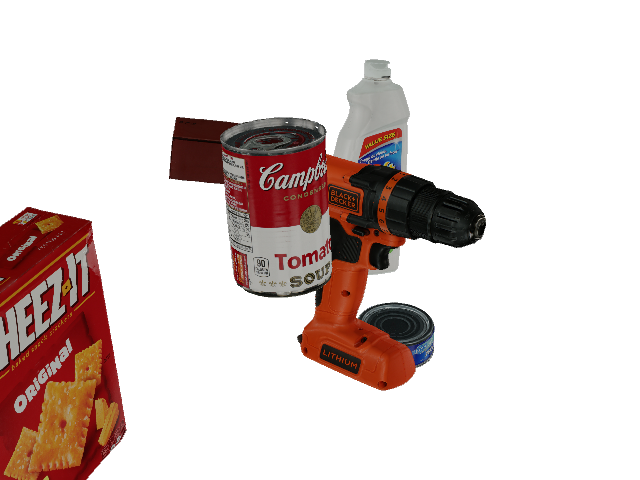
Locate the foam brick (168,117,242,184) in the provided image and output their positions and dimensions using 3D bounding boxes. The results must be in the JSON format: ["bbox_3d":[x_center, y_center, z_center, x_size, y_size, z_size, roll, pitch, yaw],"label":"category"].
[{"bbox_3d":[-0.122,-0.097,1.155,0.078,0.051,0.053,5,30,-6],"label":"foam brick"}]

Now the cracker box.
[{"bbox_3d":[-0.227,0.108,0.816,0.072,0.214,0.164,10,32,21],"label":"cracker box"}]

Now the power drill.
[{"bbox_3d":[0.051,0.028,0.908,0.185,0.188,0.057,21,26,36],"label":"power drill"}]

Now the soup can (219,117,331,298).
[{"bbox_3d":[-0.028,-0.022,0.699,0.068,0.102,0.068,-3,23,1],"label":"soup can"}]

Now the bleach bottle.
[{"bbox_3d":[0.052,-0.086,1.260,0.102,0.251,0.068,-4,19,-20],"label":"bleach bottle"}]

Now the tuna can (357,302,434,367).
[{"bbox_3d":[0.081,0.103,1.156,0.086,0.034,0.086,0,29,0],"label":"tuna can"}]
